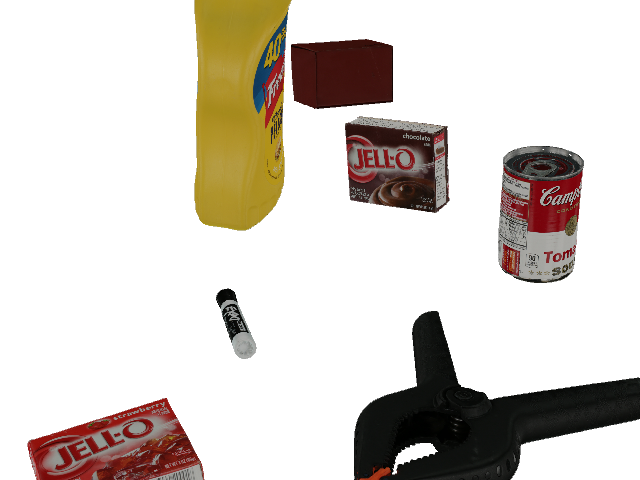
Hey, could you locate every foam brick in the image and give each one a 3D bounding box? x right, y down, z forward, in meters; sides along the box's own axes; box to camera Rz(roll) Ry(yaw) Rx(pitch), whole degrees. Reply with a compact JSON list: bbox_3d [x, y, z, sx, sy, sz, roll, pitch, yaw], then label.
[{"bbox_3d":[0.019,-0.148,0.943,0.078,0.051,0.053,-8,19,-23],"label":"foam brick"}]

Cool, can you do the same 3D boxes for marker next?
[{"bbox_3d":[-0.076,0.071,0.944,0.020,0.020,0.121,0,19,-13],"label":"marker"}]

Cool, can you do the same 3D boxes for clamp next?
[{"bbox_3d":[0.077,0.102,0.633,0.165,0.036,0.209,20,29,38],"label":"clamp"}]

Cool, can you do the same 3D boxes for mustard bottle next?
[{"bbox_3d":[-0.050,-0.108,0.678,0.058,0.192,0.096,10,38,8],"label":"mustard bottle"}]

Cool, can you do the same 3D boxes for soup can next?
[{"bbox_3d":[0.190,-0.023,0.928,0.068,0.102,0.068,-2,27,1],"label":"soup can"}]

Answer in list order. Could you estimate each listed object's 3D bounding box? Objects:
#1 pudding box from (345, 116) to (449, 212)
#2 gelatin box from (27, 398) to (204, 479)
[{"bbox_3d":[0.083,-0.084,1.161,0.114,0.090,0.039,9,27,30],"label":"pudding box"},{"bbox_3d":[-0.120,0.133,0.624,0.089,0.030,0.073,-15,27,-18],"label":"gelatin box"}]
